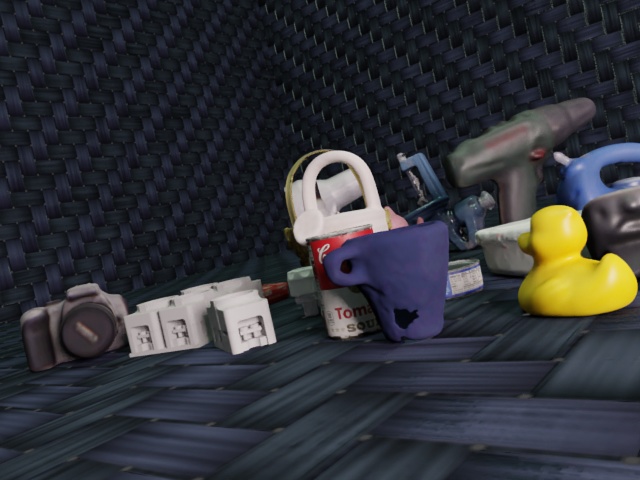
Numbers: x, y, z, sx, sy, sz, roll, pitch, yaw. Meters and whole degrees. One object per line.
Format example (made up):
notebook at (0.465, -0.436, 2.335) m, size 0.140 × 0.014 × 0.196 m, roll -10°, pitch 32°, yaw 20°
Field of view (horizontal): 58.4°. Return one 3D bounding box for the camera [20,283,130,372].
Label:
camera at (-0.332, 0.115, 0.779) m, size 0.143 × 0.101 × 0.136 m, roll -13°, pitch 2°, yaw -20°

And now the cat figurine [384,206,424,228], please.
cat figurine at (0.152, -0.008, 1.058) m, size 0.128 × 0.118 × 0.067 m, roll -14°, pitch 2°, yaw -35°

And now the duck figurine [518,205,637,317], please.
duck figurine at (0.202, 0.014, 0.468) m, size 0.078 × 0.086 × 0.104 m, roll -13°, pitch 2°, yaw -20°

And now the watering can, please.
watering can at (0.030, -0.010, 0.675) m, size 0.101 × 0.194 × 0.173 m, roll -12°, pitch 2°, yaw 6°

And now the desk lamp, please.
desk lamp at (0.046, -0.037, 1.156) m, size 0.203 × 0.213 × 0.118 m, roll -12°, pitch 2°, yaw 5°

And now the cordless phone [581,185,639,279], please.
cordless phone at (0.312, -0.063, 0.526) m, size 0.147 × 0.185 × 0.094 m, roll -12°, pitch 2°, yaw 18°

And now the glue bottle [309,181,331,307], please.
glue bottle at (0.007, 0.003, 0.789) m, size 0.037 × 0.173 × 0.078 m, roll -11°, pitch 2°, yaw 25°

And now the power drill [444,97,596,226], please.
power drill at (0.296, -0.079, 0.805) m, size 0.230 × 0.208 × 0.075 m, roll -13°, pitch 2°, yaw -7°

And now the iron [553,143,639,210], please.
iron at (0.465, -0.083, 0.849) m, size 0.258 × 0.141 × 0.118 m, roll -13°, pitch 2°, yaw -8°

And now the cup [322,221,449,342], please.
cup at (0.060, 0.040, 0.478) m, size 0.118 × 0.095 × 0.091 m, roll -13°, pitch 2°, yaw -32°

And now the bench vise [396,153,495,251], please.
bench vise at (0.241, -0.083, 1.163) m, size 0.207 × 0.220 × 0.122 m, roll -12°, pitch 2°, yaw 13°
